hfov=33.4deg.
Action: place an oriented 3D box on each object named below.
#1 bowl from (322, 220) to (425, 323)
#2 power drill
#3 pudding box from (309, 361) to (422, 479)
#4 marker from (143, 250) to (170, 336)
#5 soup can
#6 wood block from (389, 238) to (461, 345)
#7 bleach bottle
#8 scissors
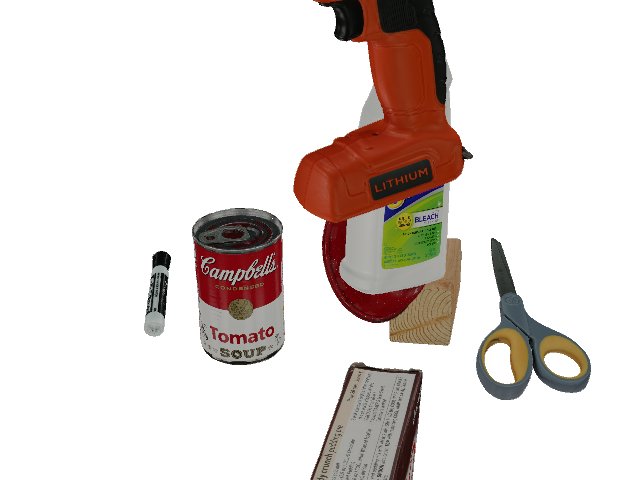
[{"bbox_3d":[0.079,0.013,1.231,0.161,0.162,0.055,0,-7,-43],"label":"bowl"},{"bbox_3d":[0.017,-0.107,0.597,0.184,0.188,0.057,-19,35,-22],"label":"power drill"},{"bbox_3d":[0.018,0.119,0.468,0.039,0.090,0.113,7,24,7],"label":"pudding box"},{"bbox_3d":[-0.160,0.049,1.054,0.020,0.020,0.121,0,35,-4],"label":"marker"},{"bbox_3d":[-0.062,0.035,0.817,0.068,0.102,0.068,0,28,0],"label":"soup can"},{"bbox_3d":[0.163,0.073,1.633,0.091,0.090,0.206,3,22,10],"label":"wood block"},{"bbox_3d":[0.070,-0.082,0.975,0.102,0.251,0.068,-11,24,-25],"label":"bleach bottle"},{"bbox_3d":[0.175,0.062,0.874,0.096,0.016,0.201,10,36,11],"label":"scissors"}]
